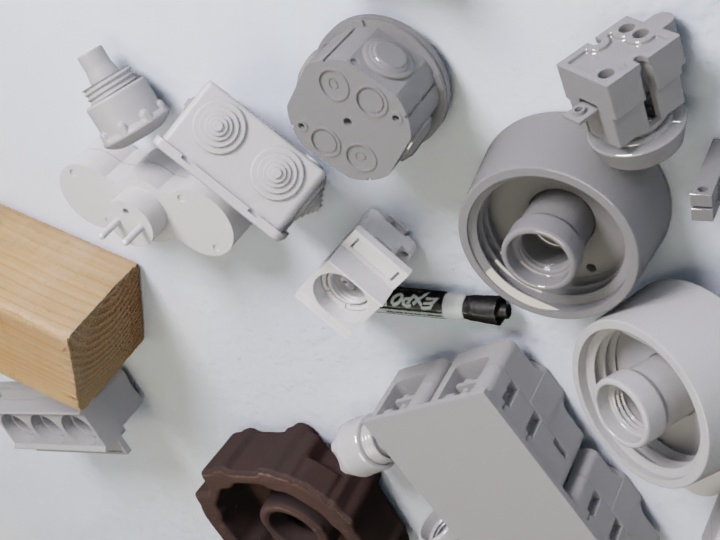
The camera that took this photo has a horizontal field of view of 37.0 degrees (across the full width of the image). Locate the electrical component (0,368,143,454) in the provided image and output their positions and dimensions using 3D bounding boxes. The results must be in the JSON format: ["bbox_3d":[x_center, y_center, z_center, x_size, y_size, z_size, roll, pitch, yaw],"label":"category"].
[{"bbox_3d":[-0.253,0.118,0.931,0.121,0.063,0.078,-5,124,36],"label":"electrical component"}]

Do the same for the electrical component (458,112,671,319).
[{"bbox_3d":[0.105,-0.023,0.574,0.108,0.060,0.108,18,135,19],"label":"electrical component"}]

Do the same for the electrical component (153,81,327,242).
[{"bbox_3d":[-0.065,-0.063,0.628,0.100,0.048,0.099,39,-179,-3],"label":"electrical component"}]

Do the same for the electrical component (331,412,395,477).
[{"bbox_3d":[0.012,0.124,0.778,0.043,0.043,0.062,48,135,-13],"label":"electrical component"}]

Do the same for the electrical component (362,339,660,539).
[{"bbox_3d":[0.105,0.138,0.718,0.105,0.060,0.186,-21,114,43],"label":"electrical component"}]

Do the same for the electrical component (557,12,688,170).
[{"bbox_3d":[0.128,-0.081,0.512,0.048,0.066,0.055,41,163,51],"label":"electrical component"}]

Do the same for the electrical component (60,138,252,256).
[{"bbox_3d":[-0.142,-0.040,0.709,0.138,0.073,0.052,14,133,22],"label":"electrical component"}]

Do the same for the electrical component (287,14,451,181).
[{"bbox_3d":[0.004,-0.093,0.583,0.080,0.051,0.080,18,135,19],"label":"electrical component"}]

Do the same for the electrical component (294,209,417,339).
[{"bbox_3d":[0.000,0.000,0.660,0.042,0.063,0.081,40,138,-5],"label":"electrical component"}]

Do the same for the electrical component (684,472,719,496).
[{"bbox_3d":[0.213,0.101,0.628,0.040,0.040,0.078,33,137,4],"label":"electrical component"}]

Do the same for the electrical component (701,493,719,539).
[{"bbox_3d":[0.238,0.145,0.635,0.047,0.083,0.075,21,97,16],"label":"electrical component"}]

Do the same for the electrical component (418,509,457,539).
[{"bbox_3d":[0.074,0.203,0.813,0.046,0.040,0.040,44,138,-16],"label":"electrical component"}]

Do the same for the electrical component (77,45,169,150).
[{"bbox_3d":[-0.154,-0.110,0.677,0.048,0.048,0.062,-17,110,42],"label":"electrical component"}]

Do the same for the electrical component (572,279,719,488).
[{"bbox_3d":[0.162,0.066,0.582,0.108,0.060,0.108,43,146,40],"label":"electrical component"}]
